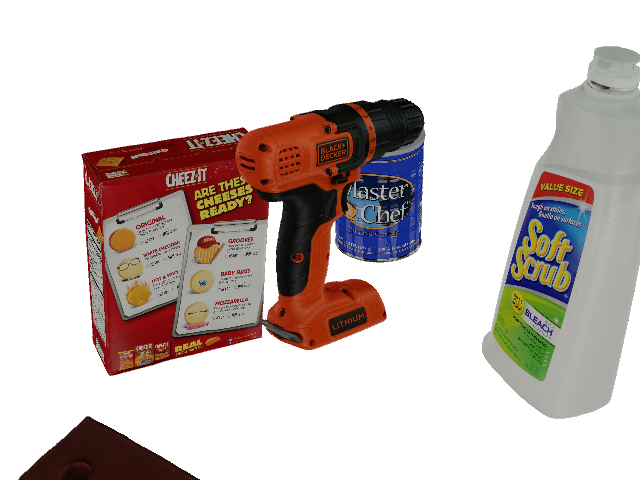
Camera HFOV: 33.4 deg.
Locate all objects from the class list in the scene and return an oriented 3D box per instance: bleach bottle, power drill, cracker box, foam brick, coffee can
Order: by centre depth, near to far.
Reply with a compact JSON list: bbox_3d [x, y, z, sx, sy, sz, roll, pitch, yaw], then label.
[{"bbox_3d":[-0.082,0.121,0.443,0.078,0.051,0.052,22,45,27],"label":"foam brick"},{"bbox_3d":[0.168,-0.008,0.708,0.068,0.251,0.103,-11,34,-22],"label":"bleach bottle"},{"bbox_3d":[0.014,-0.018,0.869,0.184,0.188,0.057,-17,24,-37],"label":"power drill"},{"bbox_3d":[-0.137,0.010,1.017,0.164,0.214,0.072,-12,35,-24],"label":"cracker box"},{"bbox_3d":[0.067,-0.061,1.223,0.103,0.140,0.103,-1,30,0],"label":"coffee can"}]
